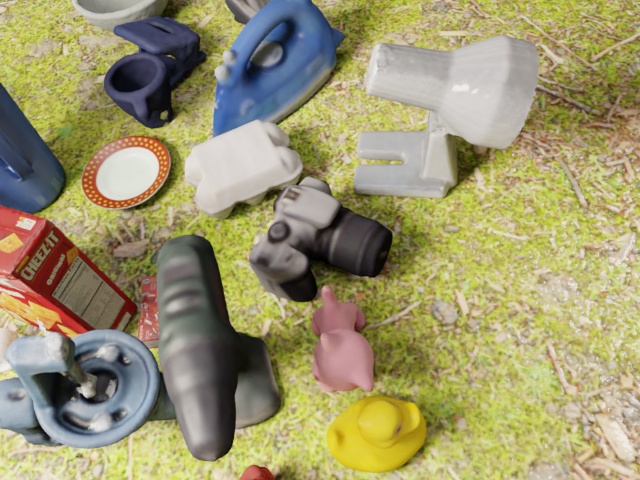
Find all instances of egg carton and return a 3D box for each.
[{"bbox_3d":[-0.103,-0.095,0.766,0.150,0.069,0.107,-25,60,-6],"label":"egg carton"}]

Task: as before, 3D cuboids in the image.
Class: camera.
[{"bbox_3d":[0.006,0.002,0.677,0.136,0.101,0.143,22,66,19],"label":"camera"}]

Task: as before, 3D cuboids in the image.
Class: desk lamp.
[{"bbox_3d":[0.135,-0.143,0.675,0.203,0.214,0.118,2,61,9],"label":"desk lamp"}]

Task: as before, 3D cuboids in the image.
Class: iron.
[{"bbox_3d":[-0.080,-0.257,0.813,0.118,0.142,0.259,31,69,23],"label":"iron"}]

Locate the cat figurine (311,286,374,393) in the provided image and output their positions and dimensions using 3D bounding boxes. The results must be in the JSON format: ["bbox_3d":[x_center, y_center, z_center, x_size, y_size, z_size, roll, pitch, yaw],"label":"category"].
[{"bbox_3d":[0.021,0.109,0.605,0.067,0.118,0.127,-12,60,2],"label":"cat figurine"}]

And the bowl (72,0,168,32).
[{"bbox_3d":[-0.325,-0.406,0.971,0.167,0.075,0.167,-4,60,6],"label":"bowl"}]

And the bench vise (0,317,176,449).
[{"bbox_3d":[-0.260,0.154,0.561,0.207,0.220,0.121,-24,60,-5],"label":"bench vise"}]

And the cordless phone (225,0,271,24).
[{"bbox_3d":[-0.095,-0.436,0.891,0.094,0.185,0.148,21,66,19],"label":"cordless phone"}]

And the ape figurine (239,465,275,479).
[{"bbox_3d":[-0.058,0.254,0.549,0.076,0.092,0.077,-17,60,-1],"label":"ape figurine"}]

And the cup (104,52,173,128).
[{"bbox_3d":[-0.250,-0.199,0.832,0.091,0.095,0.117,-19,60,-2],"label":"cup"}]

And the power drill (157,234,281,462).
[{"bbox_3d":[-0.100,0.117,0.565,0.075,0.209,0.229,-20,60,-3],"label":"power drill"}]

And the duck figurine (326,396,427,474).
[{"bbox_3d":[0.056,0.188,0.573,0.104,0.086,0.077,-14,60,1],"label":"duck figurine"}]

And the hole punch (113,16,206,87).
[{"bbox_3d":[-0.250,-0.312,0.898,0.108,0.091,0.101,31,69,23],"label":"hole punch"}]
